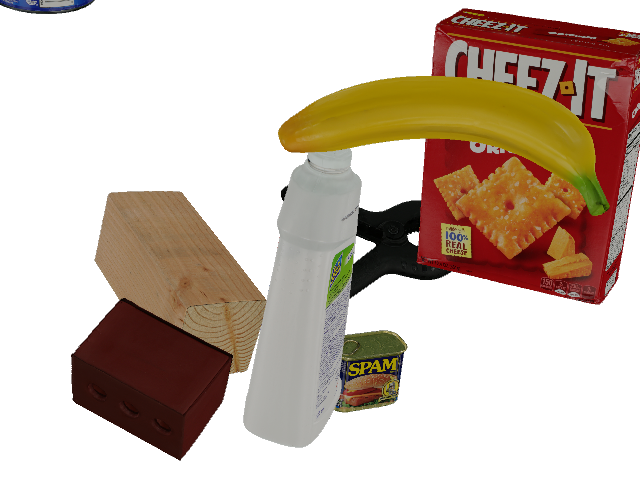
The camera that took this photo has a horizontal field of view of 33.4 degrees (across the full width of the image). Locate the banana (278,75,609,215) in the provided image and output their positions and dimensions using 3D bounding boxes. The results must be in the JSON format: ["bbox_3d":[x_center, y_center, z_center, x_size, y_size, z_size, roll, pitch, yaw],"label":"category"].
[{"bbox_3d":[0.076,-0.067,0.631,0.198,0.069,0.037,11,-35,12],"label":"banana"}]

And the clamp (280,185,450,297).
[{"bbox_3d":[0.067,0.009,1.064,0.210,0.164,0.036,1,-40,-5],"label":"clamp"}]

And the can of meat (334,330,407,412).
[{"bbox_3d":[0.056,0.170,1.382,0.102,0.084,0.057,-5,26,-22],"label":"can of meat"}]

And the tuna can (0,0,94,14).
[{"bbox_3d":[-0.207,-0.201,0.792,0.086,0.034,0.086,6,36,-4],"label":"tuna can"}]

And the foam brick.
[{"bbox_3d":[-0.099,0.082,0.628,0.078,0.053,0.051,26,48,11],"label":"foam brick"}]

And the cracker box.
[{"bbox_3d":[0.170,-0.068,0.871,0.164,0.214,0.072,14,29,24],"label":"cracker box"}]

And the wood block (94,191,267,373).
[{"bbox_3d":[-0.147,0.040,1.092,0.090,0.091,0.206,-3,34,-35],"label":"wood block"}]

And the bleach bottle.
[{"bbox_3d":[-0.007,0.033,0.812,0.068,0.251,0.102,16,31,11],"label":"bleach bottle"}]
